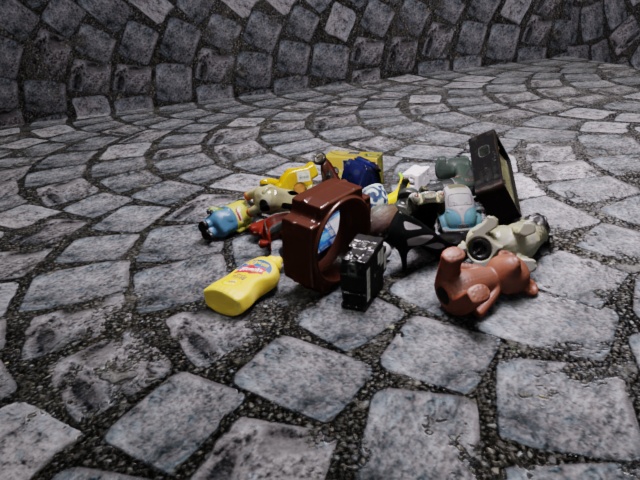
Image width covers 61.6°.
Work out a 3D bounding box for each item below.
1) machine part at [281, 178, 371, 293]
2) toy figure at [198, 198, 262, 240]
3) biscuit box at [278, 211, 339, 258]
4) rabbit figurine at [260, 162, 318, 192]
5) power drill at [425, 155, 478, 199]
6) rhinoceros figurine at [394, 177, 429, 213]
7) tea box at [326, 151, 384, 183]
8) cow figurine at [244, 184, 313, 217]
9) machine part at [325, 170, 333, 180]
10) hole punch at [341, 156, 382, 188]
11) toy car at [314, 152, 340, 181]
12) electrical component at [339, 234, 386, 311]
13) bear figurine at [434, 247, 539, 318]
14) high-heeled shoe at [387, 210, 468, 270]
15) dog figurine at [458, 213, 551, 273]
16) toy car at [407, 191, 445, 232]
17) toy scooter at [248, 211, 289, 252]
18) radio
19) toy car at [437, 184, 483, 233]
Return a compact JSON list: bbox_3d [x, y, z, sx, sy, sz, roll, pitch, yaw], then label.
[{"bbox_3d":[0.019,-0.009,1.090,0.087,0.201,0.201,19,34,36],"label":"machine part"},{"bbox_3d":[-0.231,-0.058,1.377,0.180,0.082,0.089,-29,37,-36],"label":"toy figure"},{"bbox_3d":[-0.002,-0.004,1.212,0.203,0.059,0.063,-34,3,-41],"label":"biscuit box"},{"bbox_3d":[-0.083,-0.143,1.524,0.162,0.121,0.173,-19,14,-7],"label":"rabbit figurine"},{"bbox_3d":[0.379,-0.172,1.505,0.232,0.085,0.207,-3,22,0],"label":"power drill"},{"bbox_3d":[0.216,-0.097,1.349,0.073,0.112,0.190,29,18,4],"label":"rhinoceros figurine"},{"bbox_3d":[0.102,-0.212,1.615,0.170,0.098,0.068,5,27,23],"label":"tea box"},{"bbox_3d":[-0.082,-0.098,1.376,0.195,0.085,0.127,11,-24,-40],"label":"cow figurine"},{"bbox_3d":[0.034,-0.106,1.360,0.039,0.138,0.084,-10,17,0],"label":"machine part"},{"bbox_3d":[0.110,-0.166,1.508,0.092,0.115,0.142,-22,29,-16],"label":"hole punch"},{"bbox_3d":[0.036,-0.161,1.476,0.053,0.089,0.202,-38,49,14],"label":"toy car"},{"bbox_3d":[0.086,0.056,1.044,0.058,0.114,0.134,11,30,22],"label":"electrical component"},{"bbox_3d":[0.313,0.067,0.979,0.196,0.131,0.120,-16,61,-14],"label":"bear figurine"},{"bbox_3d":[0.251,-0.024,1.145,0.249,0.145,0.086,-19,30,-24],"label":"high-heeled shoe"},{"bbox_3d":[0.399,-0.002,1.154,0.173,0.121,0.190,11,15,24],"label":"dog figurine"},{"bbox_3d":[0.224,-0.054,1.183,0.074,0.201,0.056,-4,64,-1],"label":"toy car"},{"bbox_3d":[-0.086,-0.020,1.280,0.184,0.075,0.135,-5,25,7],"label":"toy scooter"},{"bbox_3d":[0.430,-0.160,1.328,0.073,0.131,0.230,-21,39,27],"label":"radio"},{"bbox_3d":[0.335,-0.084,1.305,0.109,0.102,0.162,-1,28,5],"label":"toy car"}]
